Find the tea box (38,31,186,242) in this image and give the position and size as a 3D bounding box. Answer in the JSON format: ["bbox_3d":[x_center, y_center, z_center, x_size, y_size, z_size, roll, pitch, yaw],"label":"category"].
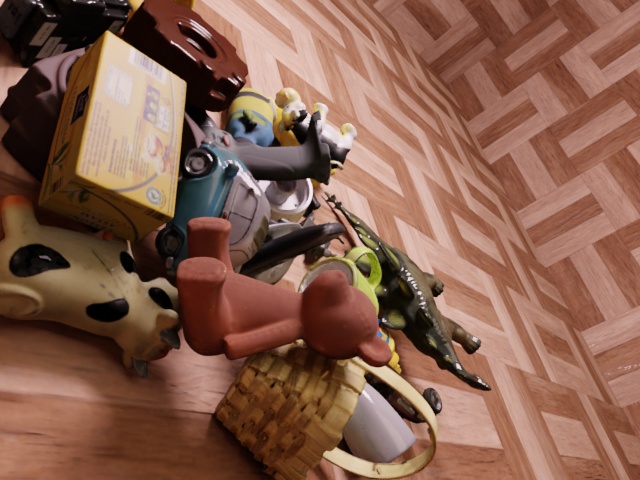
[{"bbox_3d":[-0.188,-0.096,0.505,0.098,0.068,0.170,29,49,-41],"label":"tea box"}]

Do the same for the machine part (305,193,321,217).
[{"bbox_3d":[-0.046,-0.076,0.932,0.084,0.039,0.139,63,26,-1],"label":"machine part"}]

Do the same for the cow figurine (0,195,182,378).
[{"bbox_3d":[-0.201,0.050,0.490,0.194,0.085,0.127,26,33,-47],"label":"cow figurine"}]

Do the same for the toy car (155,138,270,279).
[{"bbox_3d":[-0.108,-0.024,0.593,0.109,0.103,0.161,86,16,-67],"label":"toy car"}]

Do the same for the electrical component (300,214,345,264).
[{"bbox_3d":[-0.003,-0.003,0.907,0.078,0.045,0.102,53,27,-7],"label":"electrical component"}]

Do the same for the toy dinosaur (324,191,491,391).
[{"bbox_3d":[0.139,0.077,0.943,0.198,0.105,0.472,36,13,-45],"label":"toy dinosaur"}]

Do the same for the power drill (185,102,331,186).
[{"bbox_3d":[-0.095,-0.133,0.770,0.207,0.086,0.232,-7,61,-15],"label":"power drill"}]

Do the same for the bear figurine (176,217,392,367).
[{"bbox_3d":[-0.030,0.056,0.512,0.196,0.131,0.120,0,30,-4],"label":"bear figurine"}]

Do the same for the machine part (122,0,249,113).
[{"bbox_3d":[-0.176,-0.256,0.730,0.179,0.056,0.179,35,28,-22],"label":"machine part"}]

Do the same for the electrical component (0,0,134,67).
[{"bbox_3d":[-0.306,-0.261,0.637,0.058,0.115,0.134,53,25,1],"label":"electrical component"}]

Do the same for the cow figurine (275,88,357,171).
[{"bbox_3d":[-0.018,-0.194,0.963,0.167,0.068,0.098,32,54,-19],"label":"cow figurine"}]

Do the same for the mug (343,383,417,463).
[{"bbox_3d":[0.069,0.240,0.718,0.107,0.081,0.109,55,14,15],"label":"mug"}]

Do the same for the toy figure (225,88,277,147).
[{"bbox_3d":[-0.120,-0.192,0.896,0.089,0.082,0.180,42,32,-26],"label":"toy figure"}]

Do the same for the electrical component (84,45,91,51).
[{"bbox_3d":[-0.218,-0.172,0.594,0.094,0.021,0.063,59,27,7],"label":"electrical component"}]

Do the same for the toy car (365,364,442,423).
[{"bbox_3d":[0.094,0.211,0.776,0.202,0.089,0.053,46,28,-20],"label":"toy car"}]

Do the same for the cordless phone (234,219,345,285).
[{"bbox_3d":[-0.038,0.006,0.683,0.146,0.184,0.088,-11,82,-61],"label":"cordless phone"}]

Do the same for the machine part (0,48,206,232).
[{"bbox_3d":[-0.235,-0.119,0.624,0.201,0.087,0.201,49,27,-14],"label":"machine part"}]

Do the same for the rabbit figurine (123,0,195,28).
[{"bbox_3d":[-0.260,-0.350,0.803,0.173,0.162,0.122,54,8,-43],"label":"rabbit figurine"}]
